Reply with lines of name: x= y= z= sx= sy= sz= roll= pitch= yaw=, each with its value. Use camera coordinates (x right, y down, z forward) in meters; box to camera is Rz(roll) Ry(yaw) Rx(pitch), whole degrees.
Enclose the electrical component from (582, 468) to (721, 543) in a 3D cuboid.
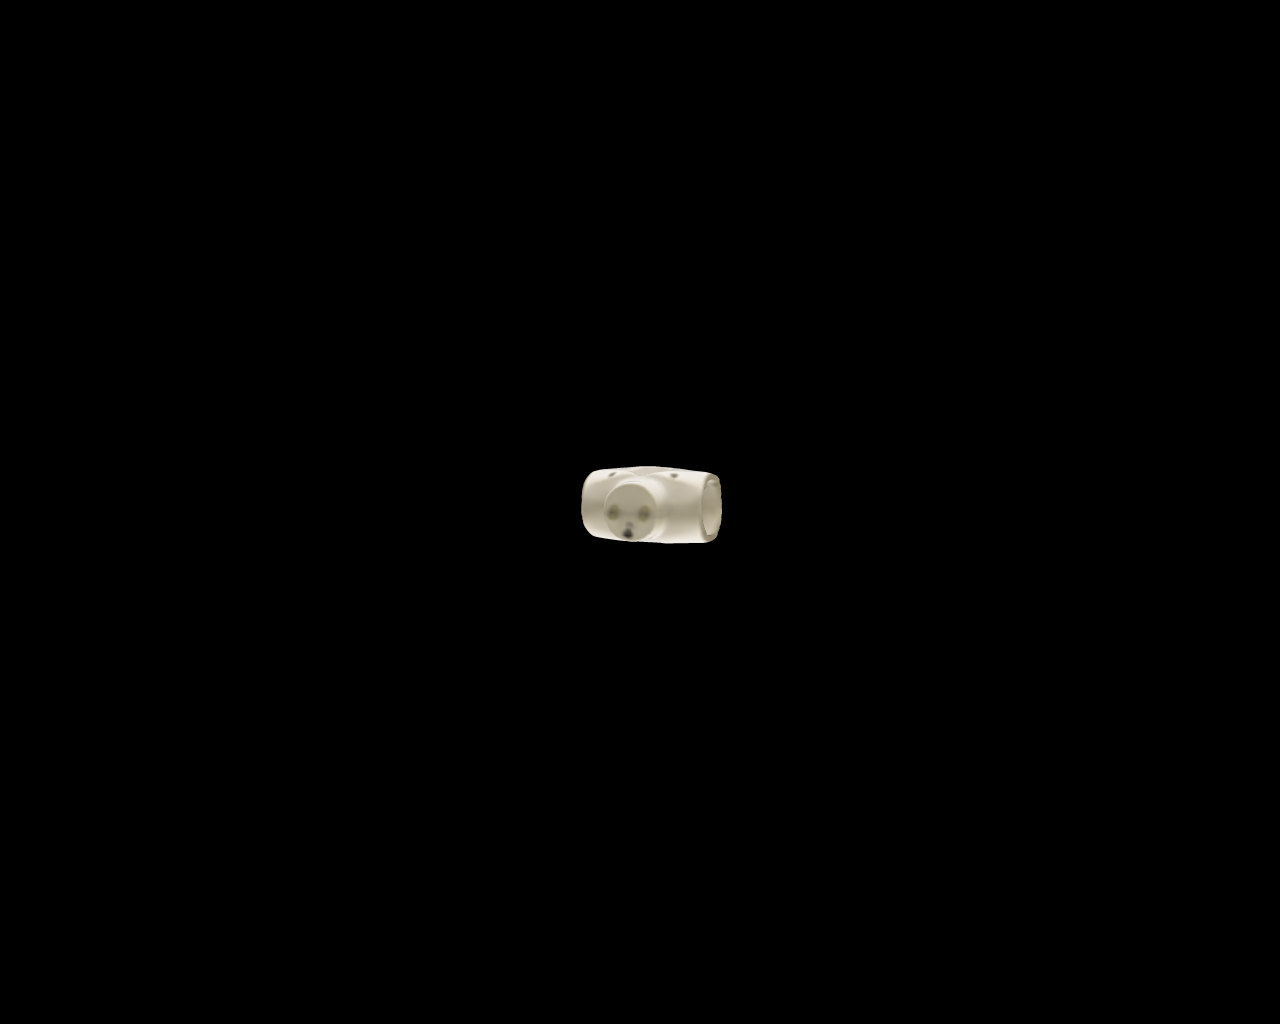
electrical component: x=0.001 y=-0.003 z=0.650 sx=0.077 sy=0.043 sz=0.079 roll=3 pitch=8 yaw=22
